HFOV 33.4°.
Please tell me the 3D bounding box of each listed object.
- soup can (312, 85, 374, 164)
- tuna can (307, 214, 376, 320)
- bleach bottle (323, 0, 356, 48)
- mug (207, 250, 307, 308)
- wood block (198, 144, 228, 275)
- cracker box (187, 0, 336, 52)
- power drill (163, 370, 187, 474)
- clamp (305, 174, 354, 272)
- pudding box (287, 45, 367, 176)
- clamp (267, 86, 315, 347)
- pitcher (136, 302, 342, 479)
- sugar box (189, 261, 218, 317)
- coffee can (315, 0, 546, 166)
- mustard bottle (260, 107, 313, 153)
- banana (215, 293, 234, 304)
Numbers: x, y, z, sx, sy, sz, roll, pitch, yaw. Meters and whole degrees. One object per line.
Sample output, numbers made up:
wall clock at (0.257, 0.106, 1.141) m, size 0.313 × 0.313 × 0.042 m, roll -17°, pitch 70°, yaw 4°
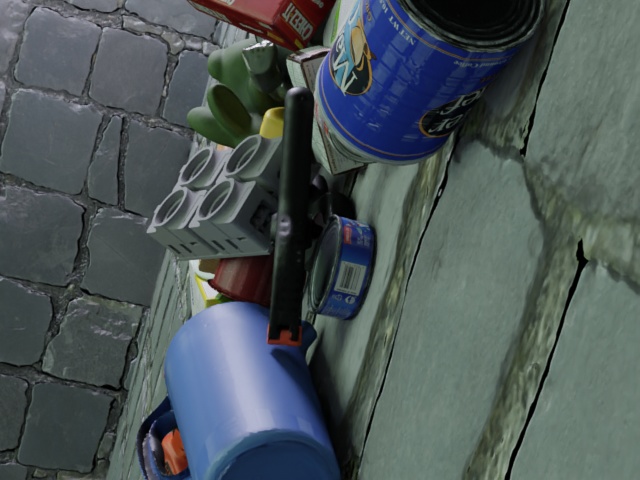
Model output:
soup can at (0.032, -0.107, 0.895) m, size 0.102 × 0.068 × 0.068 m, roll -114°, pitch 39°, yaw -70°
tuna can at (0.018, 0.024, 0.898) m, size 0.086 × 0.033 × 0.086 m, roll -167°, pitch 90°, yaw -78°
bleach bottle at (0.047, -0.217, 0.969) m, size 0.251 × 0.068 × 0.102 m, roll 159°, pitch 127°, yaw -79°
mug at (-0.057, 0.027, 1.136) m, size 0.117 × 0.093 × 0.081 m, roll 27°, pitch 100°, yaw 46°
wood block at (-0.092, -0.058, 1.357) m, size 0.091 × 0.090 × 0.206 m, roll 117°, pitch 162°, yaw -50°
cracker box at (-0.031, -0.311, 1.076) m, size 0.164 × 0.072 × 0.213 m, roll 30°, pitch 86°, yaw 36°
power drill at (-0.127, 0.241, 1.181) m, size 0.184 × 0.057 × 0.188 m, roll 64°, pitch 154°, yaw 27°
clamp at (-0.007, 0.001, 1.020) m, size 0.171 × 0.039 × 0.120 m, roll -138°, pitch 62°, yaw -76°
pudding box at (0.006, -0.121, 0.993) m, size 0.090 × 0.039 × 0.113 m, roll -129°, pitch 21°, yaw -74°
clamp at (-0.024, -0.016, 0.913) m, size 0.164 × 0.036 × 0.210 m, roll 92°, pitch -179°, yaw -67°
pitcher at (-0.066, 0.159, 0.890) m, size 0.243 × 0.145 × 0.149 m, roll -122°, pitch 47°, yaw -70°
sugar box at (-0.144, 0.091, 1.444) m, size 0.176 × 0.048 × 0.093 m, roll -123°, pitch 31°, yaw -69°
coffee can at (0.065, -0.125, 0.681) m, size 0.140 × 0.102 × 0.103 m, roll 126°, pitch 155°, yaw -60°
mustard bottle at (-0.054, -0.052, 1.217) m, size 0.096 × 0.058 × 0.192 m, roll -30°, pitch -41°, yaw -67°
banana at (-0.084, 0.073, 1.239) m, size 0.037 × 0.069 × 0.198 m, roll -45°, pitch 3°, yaw -3°
